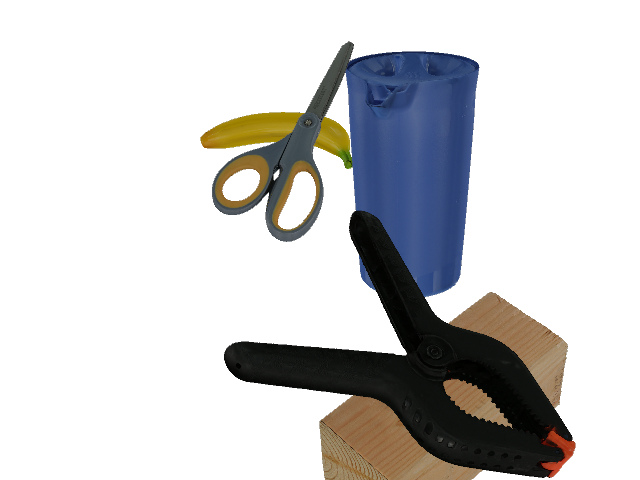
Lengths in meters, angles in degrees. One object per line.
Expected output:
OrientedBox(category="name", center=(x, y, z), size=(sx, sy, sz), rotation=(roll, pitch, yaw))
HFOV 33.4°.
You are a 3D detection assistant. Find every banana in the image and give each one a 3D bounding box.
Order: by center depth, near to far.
OrientedBox(category="banana", center=(-0.046, -0.129, 1.292), size=(0.198, 0.037, 0.069), rotation=(8, 39, 18))

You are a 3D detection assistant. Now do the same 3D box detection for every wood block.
OrientedBox(category="wood block", center=(0.106, 0.146, 0.910), size=(0.205, 0.090, 0.091), rotation=(-33, 50, -26))

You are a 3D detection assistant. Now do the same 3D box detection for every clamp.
OrientedBox(category="clamp", center=(0.055, 0.082, 0.658), size=(0.210, 0.036, 0.164), rotation=(39, 50, 16))

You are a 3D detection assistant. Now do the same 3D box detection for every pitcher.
OrientedBox(category="pitcher", center=(0.099, -0.073, 1.113), size=(0.149, 0.243, 0.145), rotation=(-8, 24, -14))

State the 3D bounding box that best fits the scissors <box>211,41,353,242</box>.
OrientedBox(category="scissors", center=(-0.030, -0.086, 0.857), size=(0.096, 0.201, 0.016), rotation=(3, -33, 6))
